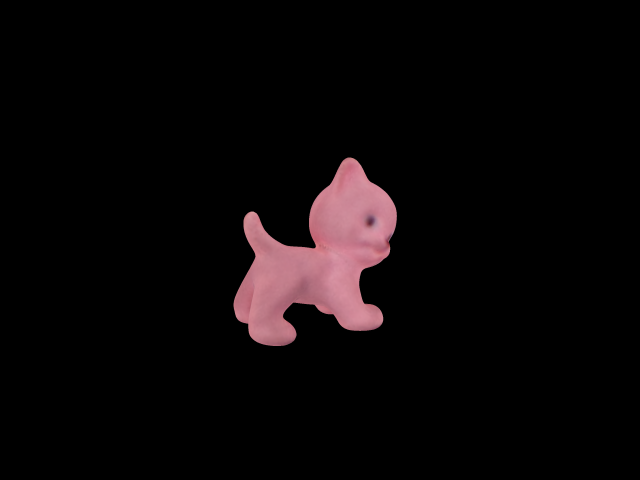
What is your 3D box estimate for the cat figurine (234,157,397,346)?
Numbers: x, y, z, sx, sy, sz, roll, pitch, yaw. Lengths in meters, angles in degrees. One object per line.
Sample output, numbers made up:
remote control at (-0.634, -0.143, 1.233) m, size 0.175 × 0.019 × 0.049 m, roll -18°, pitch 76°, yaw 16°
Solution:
cat figurine at (0.004, 0.001, 0.400) m, size 0.128 × 0.118 × 0.067 m, roll -6°, pitch 13°, yaw -27°
